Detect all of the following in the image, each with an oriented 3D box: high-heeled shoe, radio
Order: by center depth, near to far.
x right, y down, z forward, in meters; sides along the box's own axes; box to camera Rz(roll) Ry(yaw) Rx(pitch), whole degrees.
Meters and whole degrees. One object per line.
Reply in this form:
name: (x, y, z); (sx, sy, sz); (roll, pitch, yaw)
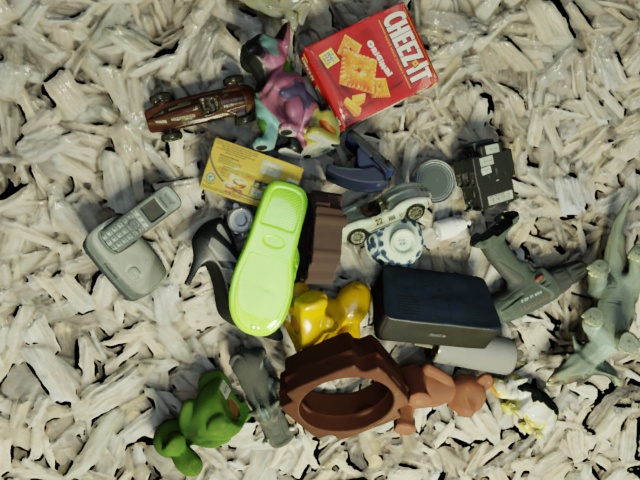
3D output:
high-heeled shoe: (-0.143, 0.075, 1.004); (0.248, 0.086, 0.145); (39, 60, -24)
radio: (0.216, 0.127, 1.027); (0.230, 0.073, 0.131); (8, 47, -12)

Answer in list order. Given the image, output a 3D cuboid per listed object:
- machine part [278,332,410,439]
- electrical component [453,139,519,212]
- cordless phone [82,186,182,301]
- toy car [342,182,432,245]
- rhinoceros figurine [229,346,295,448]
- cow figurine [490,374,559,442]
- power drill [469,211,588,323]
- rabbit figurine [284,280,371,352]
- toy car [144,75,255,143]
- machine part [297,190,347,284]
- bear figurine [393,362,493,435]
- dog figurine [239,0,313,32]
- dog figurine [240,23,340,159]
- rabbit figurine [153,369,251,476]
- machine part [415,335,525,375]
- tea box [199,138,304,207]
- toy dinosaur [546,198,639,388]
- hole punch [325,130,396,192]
machine part: (0.043, 0.266, 0.974); (0.201, 0.087, 0.200); (-28, 128, 15)
electrical component: (0.326, -0.129, 1.056); (0.115, 0.058, 0.134); (-14, 96, -31)
cordless phone: (-0.304, 0.003, 0.954); (0.184, 0.089, 0.146); (-39, 99, -10)
toy car: (0.112, -0.052, 1.009); (0.202, 0.074, 0.056); (-24, 125, 5)
rhinoceros figurine: (-0.103, 0.286, 0.990); (0.073, 0.112, 0.190); (-24, 89, -8)
cow figurine: (0.425, 0.326, 1.110); (0.098, 0.068, 0.167); (-45, 103, -11)
power drill: (0.413, 0.044, 1.094); (0.232, 0.086, 0.207); (-35, 105, -6)
rabbit figurine: (0.027, 0.141, 1.008); (0.173, 0.122, 0.162); (-20, 100, -28)
toy car: (-0.213, -0.238, 0.972); (0.202, 0.053, 0.089); (-15, 99, -11)
machine part: (-0.002, -0.003, 0.964); (0.056, 0.179, 0.179); (6, 92, -14)
bear figurine: (0.245, 0.314, 1.051); (0.196, 0.132, 0.120); (17, 120, -7)
dog figurine: (-0.105, -0.454, 0.923); (0.190, 0.172, 0.121); (14, 80, -18)
dog figurine: (-0.055, -0.270, 0.969); (0.191, 0.108, 0.219); (5, 75, -39)
rabbit figurine: (-0.224, 0.346, 0.964); (0.170, 0.159, 0.121); (-31, 108, 8)
machine part: (0.302, 0.219, 1.077); (0.243, 0.079, 0.079); (12, 91, -12)
tea box: (-0.126, -0.112, 0.985); (0.170, 0.068, 0.098); (20, 90, -10)
toy dinosaur: (0.593, 0.131, 1.101); (0.131, 0.192, 0.405); (19, 73, 23)
hole punch: (0.072, -0.127, 0.993); (0.116, 0.142, 0.092); (38, 84, 4)
